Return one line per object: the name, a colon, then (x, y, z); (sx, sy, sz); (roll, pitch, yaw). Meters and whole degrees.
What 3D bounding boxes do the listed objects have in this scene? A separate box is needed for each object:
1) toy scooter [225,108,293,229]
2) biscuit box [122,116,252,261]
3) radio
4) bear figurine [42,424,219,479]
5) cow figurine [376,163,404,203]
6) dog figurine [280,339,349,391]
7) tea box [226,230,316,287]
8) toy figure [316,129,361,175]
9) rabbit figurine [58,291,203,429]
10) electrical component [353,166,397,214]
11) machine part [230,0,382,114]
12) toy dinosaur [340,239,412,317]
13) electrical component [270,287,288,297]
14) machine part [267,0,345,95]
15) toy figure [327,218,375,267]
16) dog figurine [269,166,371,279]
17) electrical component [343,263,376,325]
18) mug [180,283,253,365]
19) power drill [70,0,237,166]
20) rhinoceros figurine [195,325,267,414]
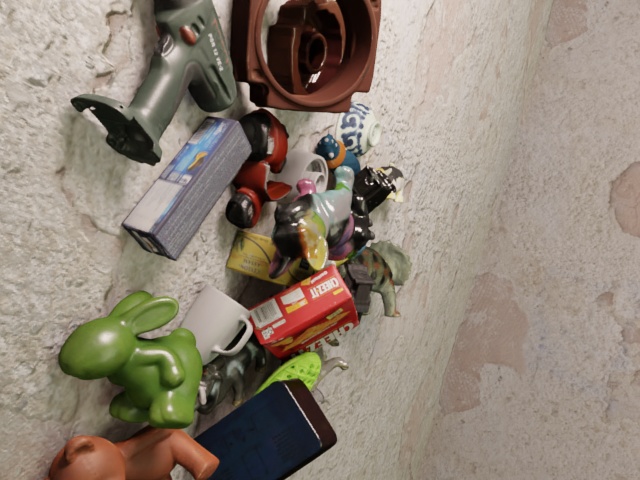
toy scooter: (-0.084, -0.109, 0.835); (0.135, 0.075, 0.183); (-15, 120, -60)
biscuit box: (-0.168, -0.073, 0.708); (0.202, 0.059, 0.062); (-60, 149, -26)
radio: (-0.100, 0.334, 0.877); (0.229, 0.131, 0.073); (-37, 157, 11)
bear figurine: (-0.245, 0.299, 0.687); (0.120, 0.132, 0.195); (-51, 160, 6)
cow figurine: (0.157, -0.142, 1.286); (0.167, 0.068, 0.098); (6, 93, -67)
dog figurine: (-0.059, 0.252, 1.065); (0.190, 0.121, 0.172); (-37, 105, -27)
tea box: (-0.069, 0.040, 0.918); (0.169, 0.098, 0.068); (27, 79, -61)
toy figure: (0.032, -0.159, 1.049); (0.058, 0.064, 0.154); (-36, 151, 14)
rabbit figurine: (-0.225, 0.141, 0.659); (0.170, 0.121, 0.159); (41, 63, -45)
electrical component: (0.082, -0.088, 1.118); (0.134, 0.058, 0.115); (-40, 162, 21)
machine part: (-0.019, -0.283, 0.755); (0.201, 0.087, 0.201); (-3, 109, -27)
toy dinosaur: (0.091, 0.076, 1.233); (0.404, 0.131, 0.192); (19, 70, -53)
electrical component: (-0.082, 0.128, 1.017); (0.094, 0.021, 0.063); (-65, 153, -1)
machine part: (-0.019, -0.304, 0.876); (0.179, 0.056, 0.179); (-37, 136, -48)
toy figure: (0.029, 0.013, 1.068); (0.180, 0.089, 0.082); (-33, 100, -36)
dog figurine: (-0.002, -0.002, 0.820); (0.219, 0.109, 0.191); (-69, 143, -49)
electrical component: (0.069, 0.113, 1.082); (0.075, 0.048, 0.119); (-112, -147, -56)
mug: (-0.156, 0.136, 0.801); (0.107, 0.110, 0.080); (-55, 153, -9)
power drill: (-0.184, -0.204, 0.602); (0.231, 0.086, 0.207); (66, 39, -55)
rhinoceros figurine: (-0.158, 0.210, 0.863); (0.190, 0.073, 0.111); (-43, 141, -47)
